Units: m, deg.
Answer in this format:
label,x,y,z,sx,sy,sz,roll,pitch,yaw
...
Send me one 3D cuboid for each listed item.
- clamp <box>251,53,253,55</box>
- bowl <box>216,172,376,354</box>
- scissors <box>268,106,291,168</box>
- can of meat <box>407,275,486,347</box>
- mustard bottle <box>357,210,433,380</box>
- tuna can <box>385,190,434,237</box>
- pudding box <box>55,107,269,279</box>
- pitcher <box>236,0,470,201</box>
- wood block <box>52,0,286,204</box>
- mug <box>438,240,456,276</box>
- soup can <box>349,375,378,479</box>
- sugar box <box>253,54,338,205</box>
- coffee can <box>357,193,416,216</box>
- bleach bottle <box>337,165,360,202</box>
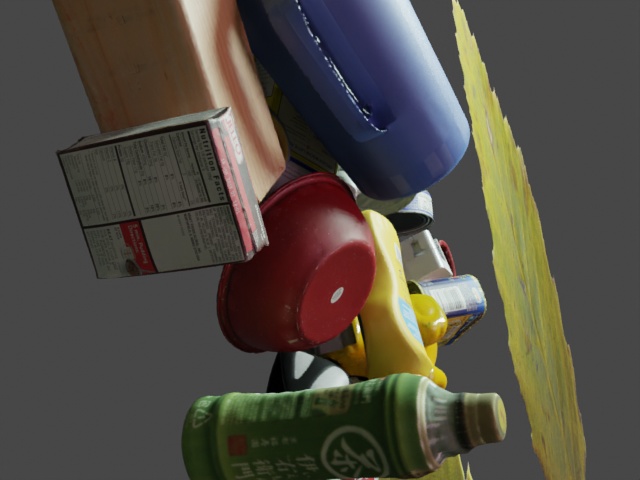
label,x,y,z,sx,sy,sz,roll,pitch,yaw
clamp,-0.073,-0.197,0.913,0.164,0.036,0.210,61,30,-59
bowl,-0.005,0.030,0.848,0.161,0.055,0.162,-32,138,-35
scissors,-0.059,-0.133,0.840,0.096,0.016,0.202,13,78,-31
can of meat,0.120,0.081,1.153,0.083,0.102,0.057,-7,63,-32
mustard bottle,0.061,0.074,0.960,0.096,0.058,0.191,62,12,-58
tuna can,0.086,-0.032,1.217,0.086,0.086,0.034,37,46,-63
pudding box,-0.096,-0.026,0.654,0.039,0.114,0.090,-45,123,-63
pitcher,0.021,-0.141,0.828,0.149,0.145,0.242,-51,126,-21
wood block,-0.102,-0.121,0.718,0.090,0.090,0.206,-58,136,-60
mug,0.116,0.048,1.270,0.117,0.082,0.093,-52,130,-64
soup can,0.017,0.177,0.952,0.068,0.069,0.102,39,45,-62
sugar box,-0.026,-0.084,0.904,0.093,0.048,0.176,28,69,-42
coffee can,0.063,-0.109,1.161,0.140,0.103,0.103,-77,151,-47
bleach bottle,0.025,-0.122,1.023,0.250,0.068,0.103,-88,-159,-51
